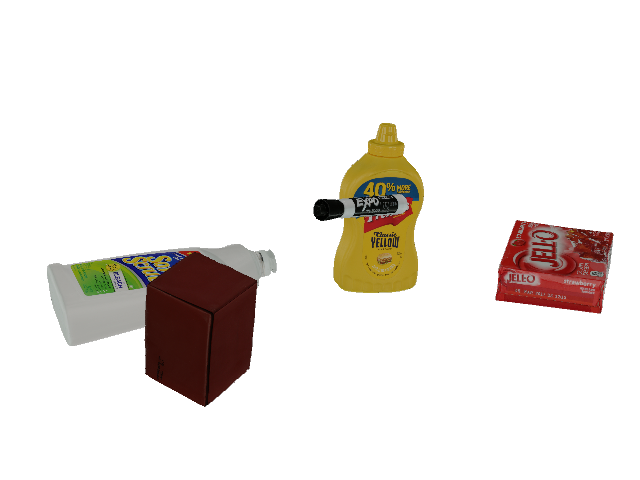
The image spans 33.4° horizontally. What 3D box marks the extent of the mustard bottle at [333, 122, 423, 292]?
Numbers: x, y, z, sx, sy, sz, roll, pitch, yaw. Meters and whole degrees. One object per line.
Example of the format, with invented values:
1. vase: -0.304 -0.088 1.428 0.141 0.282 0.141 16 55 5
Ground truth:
1. mustard bottle: 0.069 -0.038 1.214 0.096 0.192 0.058 -1 17 -14

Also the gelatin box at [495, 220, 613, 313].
1. gelatin box: 0.169 0.017 0.767 0.073 0.030 0.089 8 25 16

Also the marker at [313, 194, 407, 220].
1. marker: 0.035 -0.030 0.946 0.020 0.020 0.120 0 4 40

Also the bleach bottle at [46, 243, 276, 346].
1. bleach bottle: -0.174 0.047 1.212 0.250 0.068 0.103 -13 36 -20

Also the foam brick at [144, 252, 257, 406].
1. foam brick: -0.079 0.057 0.697 0.053 0.078 0.051 24 37 23
